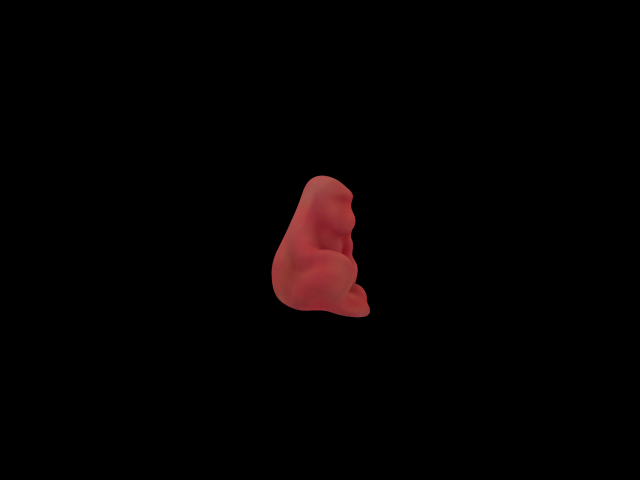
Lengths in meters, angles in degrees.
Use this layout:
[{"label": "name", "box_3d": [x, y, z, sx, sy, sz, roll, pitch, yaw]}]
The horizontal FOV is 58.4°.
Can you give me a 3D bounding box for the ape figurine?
[{"label": "ape figurine", "box_3d": [0.004, 0.001, 0.400, 0.076, 0.092, 0.078, 5, 11, 24]}]
